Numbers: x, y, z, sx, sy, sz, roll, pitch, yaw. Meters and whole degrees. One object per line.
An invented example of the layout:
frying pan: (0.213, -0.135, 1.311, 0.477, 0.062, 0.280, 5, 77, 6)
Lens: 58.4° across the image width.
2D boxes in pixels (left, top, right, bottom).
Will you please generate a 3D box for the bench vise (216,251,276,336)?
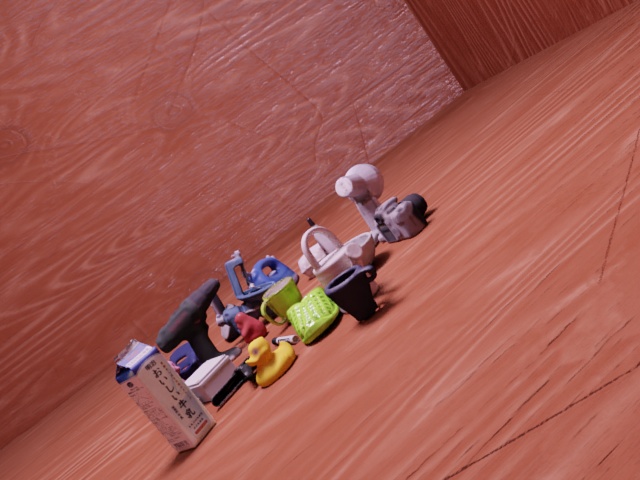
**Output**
bench vise: (-0.219, 0.154, 1.632, 0.208, 0.220, 0.121, -41, 10, -24)

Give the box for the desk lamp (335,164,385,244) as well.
desk lamp: (0.134, -0.108, 1.654, 0.117, 0.213, 0.203, -32, 10, 27)

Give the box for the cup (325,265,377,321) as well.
cup: (0.080, 0.105, 1.124, 0.117, 0.095, 0.092, -31, 10, 32)

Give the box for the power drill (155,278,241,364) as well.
power drill: (-0.310, 0.247, 1.536, 0.230, 0.208, 0.075, -39, 9, -13)

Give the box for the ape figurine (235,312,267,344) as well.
ape figurine: (-0.193, 0.233, 1.536, 0.076, 0.092, 0.078, -32, 10, 30)

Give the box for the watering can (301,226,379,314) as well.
watering can: (0.039, 0.052, 1.238, 0.172, 0.194, 0.101, -31, 11, 34)

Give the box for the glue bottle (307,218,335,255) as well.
glue bottle: (0.015, 0.006, 1.653, 0.037, 0.173, 0.078, -39, 9, -15)

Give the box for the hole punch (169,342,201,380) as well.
hole punch: (-0.382, 0.355, 1.642, 0.108, 0.091, 0.101, -35, 9, 12)

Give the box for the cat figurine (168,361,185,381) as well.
cat figurine: (-0.409, 0.375, 1.551, 0.067, 0.118, 0.127, -37, 9, -4)

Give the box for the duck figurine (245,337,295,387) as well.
duck figurine: (-0.108, 0.239, 1.183, 0.105, 0.086, 0.077, -42, 10, -33)

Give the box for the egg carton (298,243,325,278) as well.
egg carton: (-0.005, 0.057, 1.812, 0.107, 0.069, 0.150, -33, 9, 24)

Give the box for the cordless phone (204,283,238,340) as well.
cordless phone: (-0.308, 0.216, 1.779, 0.094, 0.185, 0.147, -40, 9, -19)

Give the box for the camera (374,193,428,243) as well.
camera: (0.221, -0.073, 1.501, 0.137, 0.101, 0.143, -40, 9, -22)

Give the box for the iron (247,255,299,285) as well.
iron: (-0.159, 0.116, 1.865, 0.118, 0.141, 0.258, -33, 9, 24)

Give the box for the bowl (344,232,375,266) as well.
bowl: (0.081, 0.057, 1.448, 0.167, 0.075, 0.167, -36, 9, 7)
